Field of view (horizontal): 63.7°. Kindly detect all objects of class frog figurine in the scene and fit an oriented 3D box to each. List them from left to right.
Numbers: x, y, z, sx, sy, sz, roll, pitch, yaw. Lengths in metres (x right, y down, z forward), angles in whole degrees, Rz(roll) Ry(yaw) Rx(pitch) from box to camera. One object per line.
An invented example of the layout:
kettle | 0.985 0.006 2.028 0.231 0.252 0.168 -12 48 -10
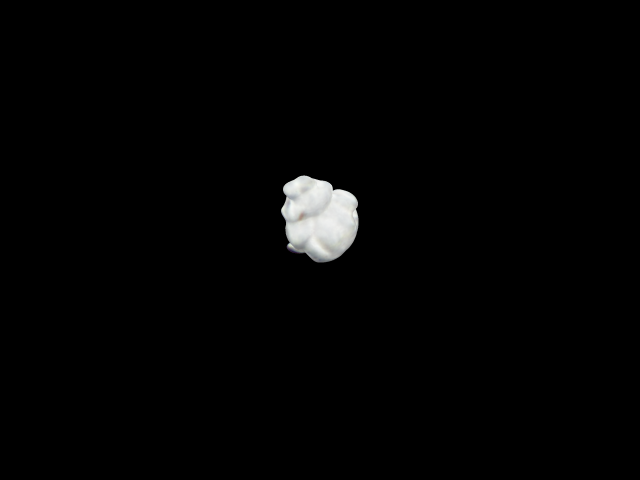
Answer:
frog figurine | 0.003 -0.043 0.850 0.138 0.125 0.156 -27 -30 -17
